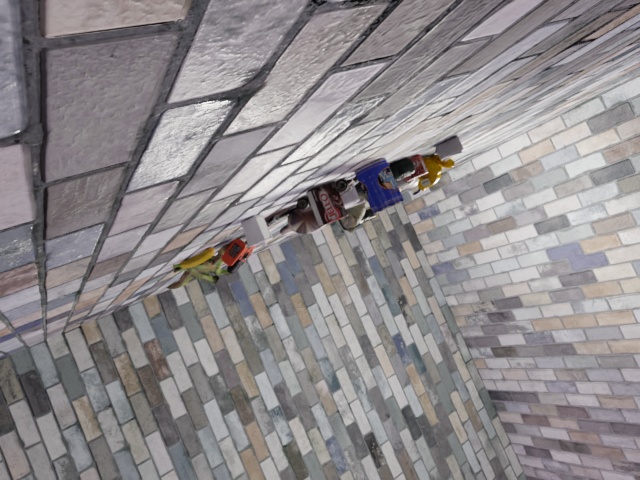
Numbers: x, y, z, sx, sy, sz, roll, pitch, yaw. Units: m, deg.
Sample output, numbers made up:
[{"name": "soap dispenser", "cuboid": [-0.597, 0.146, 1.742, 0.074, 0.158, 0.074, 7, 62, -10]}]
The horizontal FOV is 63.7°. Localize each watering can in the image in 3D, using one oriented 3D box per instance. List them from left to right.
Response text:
[{"name": "watering can", "cuboid": [0.006, -0.096, 1.906, 0.347, 0.104, 0.224, -24, 179, 3]}]

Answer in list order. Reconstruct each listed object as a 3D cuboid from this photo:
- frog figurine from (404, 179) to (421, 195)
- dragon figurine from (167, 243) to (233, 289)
[{"name": "frog figurine", "cuboid": [0.388, -0.276, 2.243, 0.158, 0.124, 0.136, 21, 162, -31]}, {"name": "dragon figurine", "cuboid": [-0.512, 0.114, 2.121, 0.409, 0.124, 0.240, -26, 161, 9]}]
